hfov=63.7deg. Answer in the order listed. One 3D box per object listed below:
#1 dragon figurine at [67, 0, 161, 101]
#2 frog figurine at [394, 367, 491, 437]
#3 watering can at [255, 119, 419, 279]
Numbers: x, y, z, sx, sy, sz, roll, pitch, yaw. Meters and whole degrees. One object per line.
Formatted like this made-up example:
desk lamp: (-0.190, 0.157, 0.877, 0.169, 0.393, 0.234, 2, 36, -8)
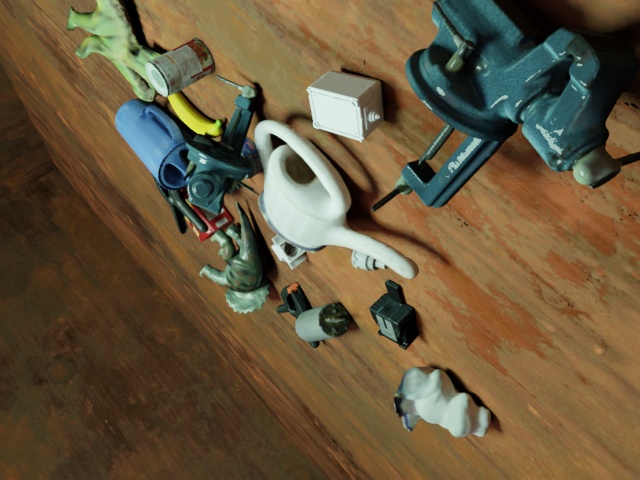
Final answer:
dragon figurine: (-0.396, -0.426, 1.071, 0.242, 0.124, 0.404, 34, 157, -3)
frog figurine: (0.228, 0.296, 0.947, 0.159, 0.125, 0.135, -7, 116, 20)
watering can: (0.003, -0.042, 0.840, 0.350, 0.105, 0.220, 49, 156, 11)
